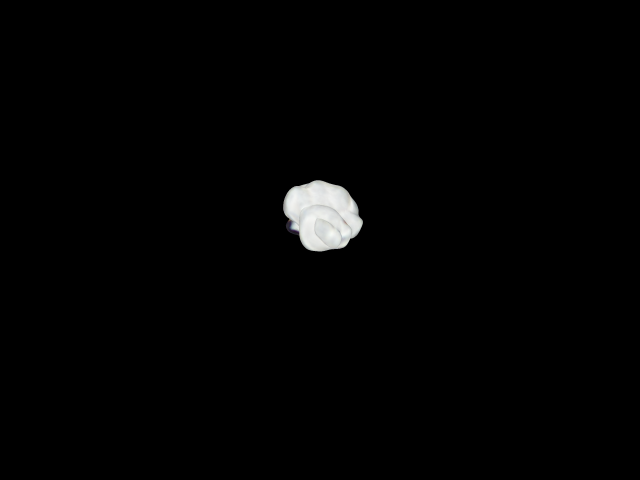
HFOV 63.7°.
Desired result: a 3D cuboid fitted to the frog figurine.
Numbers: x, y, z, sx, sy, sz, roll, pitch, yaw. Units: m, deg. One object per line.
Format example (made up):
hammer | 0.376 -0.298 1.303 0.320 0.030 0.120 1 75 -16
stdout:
frog figurine | 0.003 -0.043 0.850 0.137 0.123 0.159 32 -2 1
